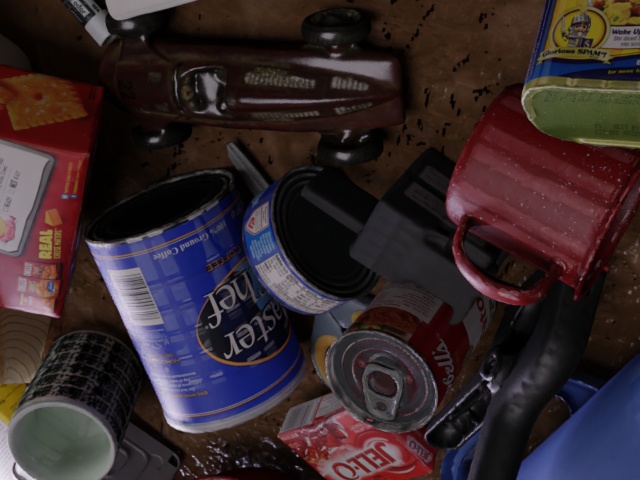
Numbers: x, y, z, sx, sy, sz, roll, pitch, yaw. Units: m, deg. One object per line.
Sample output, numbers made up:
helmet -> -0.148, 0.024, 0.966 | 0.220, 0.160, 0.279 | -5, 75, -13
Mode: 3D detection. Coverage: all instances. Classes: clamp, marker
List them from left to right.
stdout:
marker -> -0.172, -0.174, 0.674 | 0.121, 0.020, 0.020 | 48, 131, -3
clamp -> 0.110, 0.086, 0.600 | 0.039, 0.120, 0.172 | 18, 116, -16

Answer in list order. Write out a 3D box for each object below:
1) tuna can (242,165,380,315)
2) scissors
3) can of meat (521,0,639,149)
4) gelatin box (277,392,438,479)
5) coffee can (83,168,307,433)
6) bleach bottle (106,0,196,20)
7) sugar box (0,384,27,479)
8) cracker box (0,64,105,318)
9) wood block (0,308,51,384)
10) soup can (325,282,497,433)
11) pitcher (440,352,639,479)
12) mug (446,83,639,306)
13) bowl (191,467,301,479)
tuna can -> -0.004, 0.001, 0.637 | 0.034, 0.086, 0.086 | -31, 100, 42
scissors -> -0.009, 0.033, 0.705 | 0.202, 0.016, 0.096 | 44, 131, 1
can of meat -> 0.148, -0.089, 0.480 | 0.102, 0.084, 0.057 | 7, 158, 27
gelatin box -> 0.026, 0.136, 0.726 | 0.073, 0.030, 0.089 | 44, 136, -18
coffee can -> -0.079, 0.038, 0.693 | 0.103, 0.102, 0.140 | -6, 114, 34
bleach bottle -> -0.106, -0.250, 0.560 | 0.103, 0.068, 0.251 | -6, 112, 34
sugar box -> -0.237, 0.200, 0.927 | 0.176, 0.048, 0.093 | 43, 130, -3
cracker box -> -0.254, -0.042, 0.672 | 0.213, 0.072, 0.164 | 12, 137, -11
wood block -> -0.318, 0.042, 0.828 | 0.206, 0.090, 0.091 | 13, 89, 24
soup can -> 0.056, 0.055, 0.623 | 0.069, 0.102, 0.068 | 15, 125, 23
pitcher -> 0.166, 0.149, 0.609 | 0.149, 0.145, 0.243 | 29, 126, -3
mug -> 0.111, -0.019, 0.541 | 0.081, 0.117, 0.093 | 29, 160, 18
bowl -> -0.036, 0.229, 0.816 | 0.162, 0.055, 0.162 | 15, 125, 23
